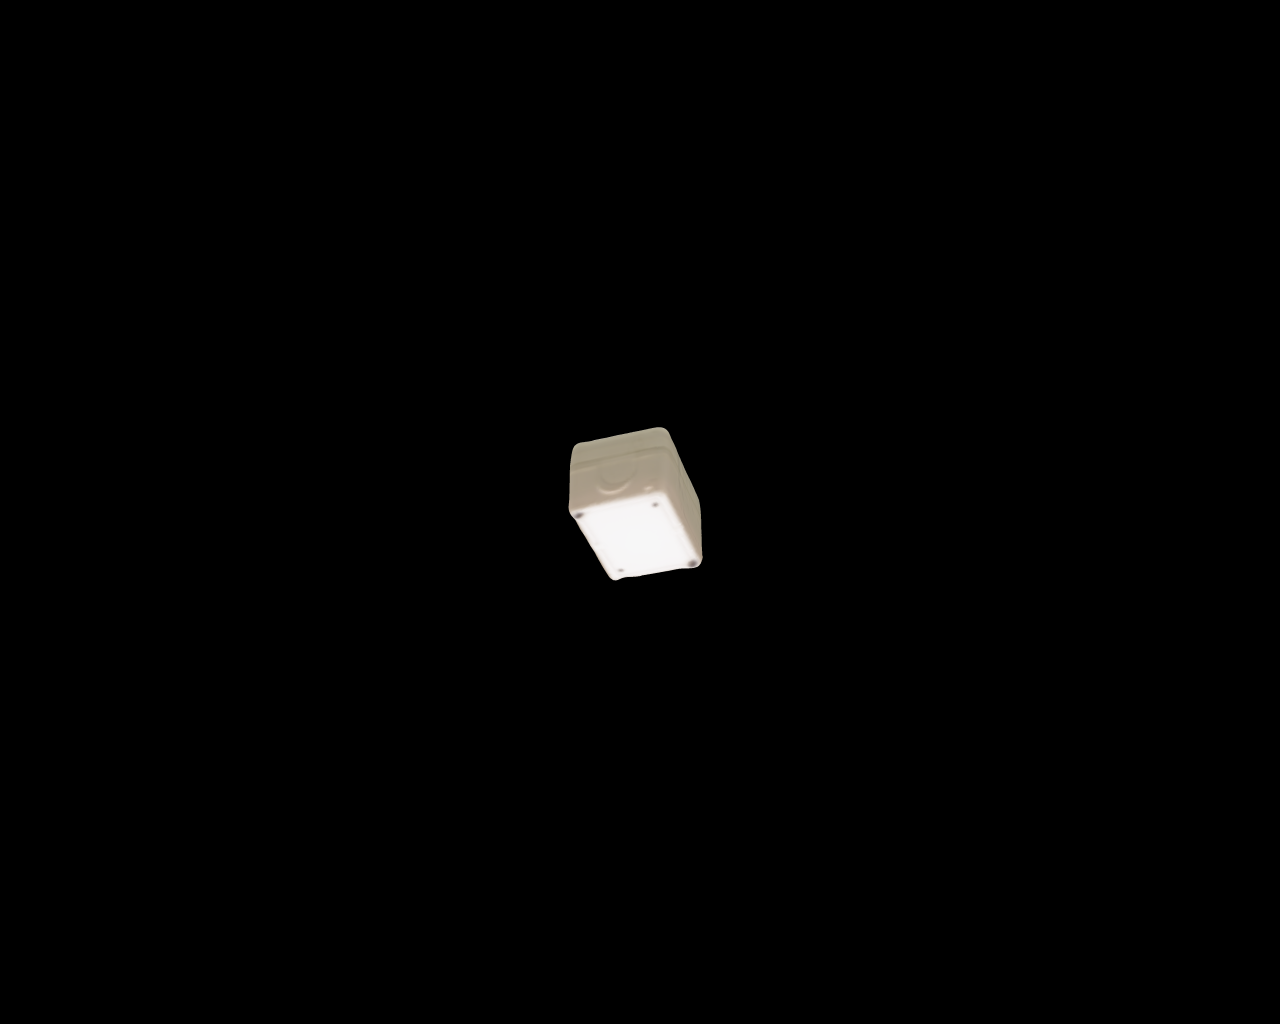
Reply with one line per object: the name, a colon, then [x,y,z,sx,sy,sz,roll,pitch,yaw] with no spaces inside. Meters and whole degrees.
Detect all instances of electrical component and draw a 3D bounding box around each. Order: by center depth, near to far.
electrical component: [0.001,-0.003,0.650,0.062,0.061,0.096,-11,-39,14]
